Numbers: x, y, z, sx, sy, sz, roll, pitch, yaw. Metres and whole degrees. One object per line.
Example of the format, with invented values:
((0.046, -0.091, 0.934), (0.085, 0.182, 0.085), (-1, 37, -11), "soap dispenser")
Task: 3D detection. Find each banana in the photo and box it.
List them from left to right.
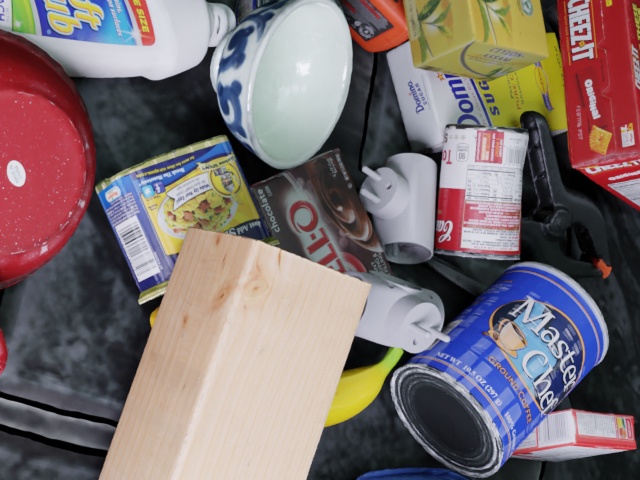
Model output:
((-0.032, 0.093, 0.734), (0.197, 0.037, 0.069), (13, 79, -32), "banana")

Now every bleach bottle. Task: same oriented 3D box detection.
((-0.166, -0.157, 0.692), (0.250, 0.068, 0.102), (-4, 83, -40), "bleach bottle")

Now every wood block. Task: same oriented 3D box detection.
((-0.059, 0.105, 0.638), (0.090, 0.090, 0.206), (22, 84, -33), "wood block")

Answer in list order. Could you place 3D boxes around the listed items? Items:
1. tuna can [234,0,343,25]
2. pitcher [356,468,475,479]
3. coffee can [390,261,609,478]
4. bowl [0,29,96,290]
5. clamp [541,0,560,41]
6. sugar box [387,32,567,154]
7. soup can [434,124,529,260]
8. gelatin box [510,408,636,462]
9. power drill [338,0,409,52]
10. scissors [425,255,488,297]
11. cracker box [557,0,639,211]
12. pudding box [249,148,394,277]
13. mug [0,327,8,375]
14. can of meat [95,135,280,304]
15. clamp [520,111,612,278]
((-0.022, -0.166, 0.819), (0.086, 0.034, 0.086), (11, 70, -34), "tuna can")
((0.128, 0.243, 0.766), (0.242, 0.145, 0.149), (3, 88, -40), "pitcher")
((0.137, 0.096, 0.810), (0.140, 0.103, 0.103), (-38, 100, -31), "coffee can")
((-0.188, -0.041, 0.610), (0.161, 0.055, 0.162), (-11, 107, -40), "bowl")
((0.201, -0.255, 0.986), (0.209, 0.036, 0.164), (13, 65, -52), "clamp")
((0.145, -0.130, 0.927), (0.175, 0.048, 0.093), (-11, 85, -40), "sugar box")
((0.127, -0.038, 0.840), (0.068, 0.069, 0.102), (2, 94, -36), "soup can")
((0.194, 0.156, 0.853), (0.073, 0.089, 0.030), (12, 68, -34), "gelatin box")
((0.049, -0.264, 0.886), (0.184, 0.057, 0.187), (40, 57, -22), "power drill")
((0.161, 0.041, 0.909), (0.201, 0.016, 0.096), (44, 54, -19), "scissors")
((0.292, -0.121, 0.982), (0.213, 0.072, 0.164), (19, 64, -52), "cracker box")
((-0.005, 0.001, 0.781), (0.089, 0.039, 0.113), (-28, 94, -38), "pudding box")
((-0.233, 0.058, 0.572), (0.117, 0.093, 0.081), (31, 47, 15), "mug")
((-0.089, -0.015, 0.712), (0.101, 0.058, 0.084), (-24, 90, -39), "can of meat")
((0.199, -0.029, 0.924), (0.171, 0.039, 0.120), (29, 96, -31), "clamp")
